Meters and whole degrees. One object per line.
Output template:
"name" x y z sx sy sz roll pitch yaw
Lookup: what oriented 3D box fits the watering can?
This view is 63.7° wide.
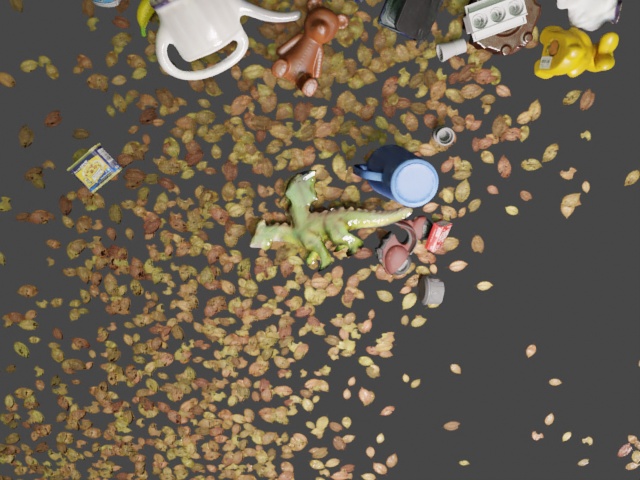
"watering can" -0.230 -0.511 1.169 0.348 0.220 0.106 -31 35 -1

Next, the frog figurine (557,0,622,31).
"frog figurine" 0.608 -0.562 1.194 0.160 0.135 0.125 13 27 14

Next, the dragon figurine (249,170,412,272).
"dragon figurine" 0.004 -0.067 1.324 0.408 0.241 0.123 -31 8 11
